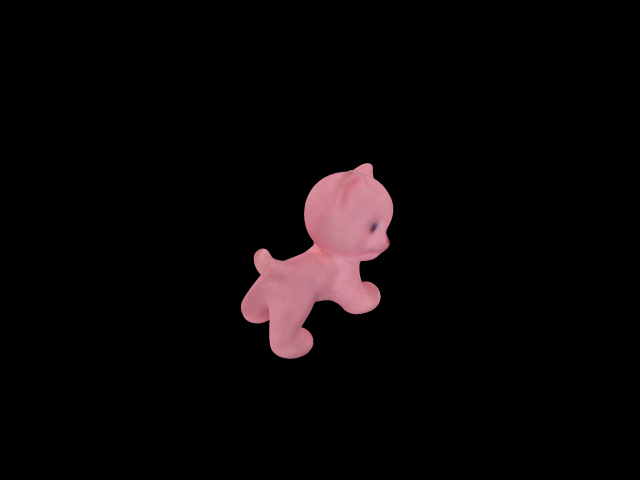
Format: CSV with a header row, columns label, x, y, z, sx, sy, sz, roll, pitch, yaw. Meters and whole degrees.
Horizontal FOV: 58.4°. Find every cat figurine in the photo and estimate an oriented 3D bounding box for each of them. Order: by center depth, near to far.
label,x,y,z,sx,sy,sz,roll,pitch,yaw
cat figurine,0.004,0.001,0.400,0.128,0.118,0.067,-30,49,-31
